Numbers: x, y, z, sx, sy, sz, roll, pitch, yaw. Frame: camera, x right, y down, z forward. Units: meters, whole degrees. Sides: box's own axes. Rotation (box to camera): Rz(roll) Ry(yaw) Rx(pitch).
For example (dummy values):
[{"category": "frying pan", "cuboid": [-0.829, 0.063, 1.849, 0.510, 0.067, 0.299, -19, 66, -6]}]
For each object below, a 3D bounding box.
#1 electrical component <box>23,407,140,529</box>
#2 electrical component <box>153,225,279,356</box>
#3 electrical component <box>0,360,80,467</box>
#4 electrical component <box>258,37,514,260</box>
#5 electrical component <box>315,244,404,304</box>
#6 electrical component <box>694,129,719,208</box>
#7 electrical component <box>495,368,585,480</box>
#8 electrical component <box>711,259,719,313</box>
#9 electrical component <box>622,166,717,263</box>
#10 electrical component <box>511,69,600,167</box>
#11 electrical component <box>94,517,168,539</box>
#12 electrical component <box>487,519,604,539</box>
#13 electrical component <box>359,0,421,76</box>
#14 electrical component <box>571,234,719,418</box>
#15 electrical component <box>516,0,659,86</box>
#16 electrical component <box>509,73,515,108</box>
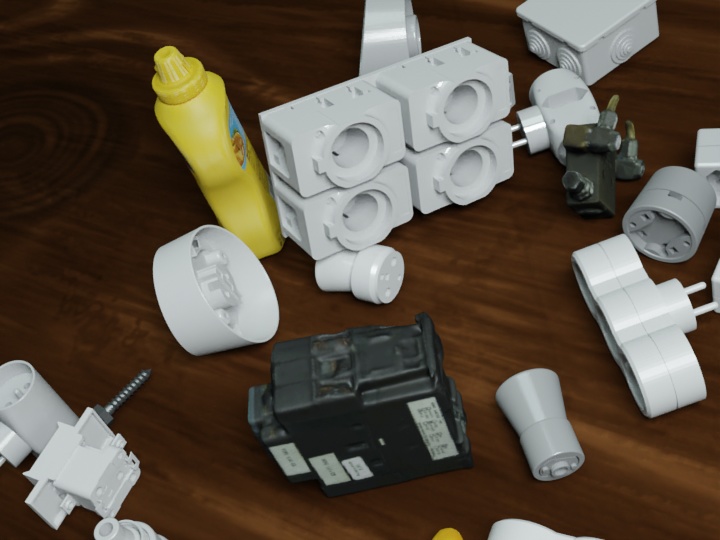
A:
[{"category": "electrical component", "cuboid": [-0.199, 0.147, 0.778, 0.064, 0.042, 0.081, 13, 57, 27]}, {"category": "electrical component", "cuboid": [-0.112, 0.016, 0.824, 0.064, 0.099, 0.099, -19, 46, 13]}, {"category": "electrical component", "cuboid": [-0.256, 0.119, 0.800, 0.044, 0.077, 0.079, 24, 63, 35]}, {"category": "electrical component", "cuboid": [0.027, -0.092, 0.819, 0.186, 0.105, 0.060, -24, 37, -21]}, {"category": "electrical component", "cuboid": [0.000, 0.000, 0.827, 0.055, 0.045, 0.045, 13, 57, 30]}, {"category": "electrical component", "cuboid": [0.284, -0.088, 0.792, 0.066, 0.047, 0.076, 1, 51, 22]}, {"category": "electrical component", "cuboid": [0.119, 0.102, 0.696, 0.044, 0.044, 0.065, -21, 51, 3]}, {"category": "electrical component", "cuboid": [0.270, -0.020, 0.718, 0.047, 0.075, 0.083, 14, 57, 30]}, {"category": "electrical component", "cuboid": [0.223, -0.041, 0.770, 0.055, 0.055, 0.047, 16, 55, 32]}, {"category": "electrical component", "cuboid": [0.151, -0.117, 0.871, 0.079, 0.043, 0.077, -19, 47, 5]}, {"category": "electrical component", "cuboid": [-0.155, 0.186, 0.713, 0.048, 0.062, 0.048, -11, 48, 12]}, {"category": "electrical component", "cuboid": [0.129, 0.194, 0.602, 0.138, 0.052, 0.073, 8, 54, 26]}, {"category": "electrical component", "cuboid": [0.021, -0.203, 0.963, 0.064, 0.099, 0.099, -5, 49, 9]}, {"category": "electrical component", "cuboid": [0.200, 0.029, 0.718, 0.074, 0.052, 0.138, -21, 46, 4]}, {"category": "electrical component", "cuboid": [0.199, -0.214, 0.933, 0.100, 0.048, 0.100, -36, 48, -11]}, {"category": "electrical component", "cuboid": [0.097, -0.153, 0.923, 0.055, 0.048, 0.066, 34, 69, 31]}]
